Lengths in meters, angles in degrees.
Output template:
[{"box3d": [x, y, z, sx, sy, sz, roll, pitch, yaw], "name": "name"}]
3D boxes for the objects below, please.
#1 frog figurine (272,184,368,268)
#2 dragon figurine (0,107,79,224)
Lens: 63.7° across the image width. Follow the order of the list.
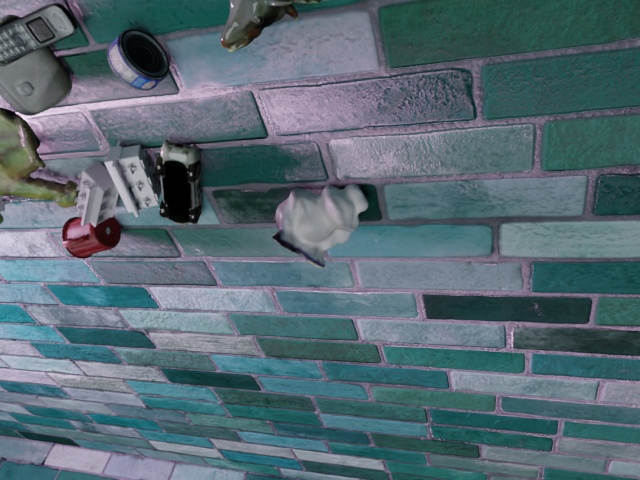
[{"box3d": [0.003, -0.046, 0.918, 0.137, 0.124, 0.159, 38, 98, -10], "name": "frog figurine"}, {"box3d": [-0.636, -0.176, 0.985, 0.240, 0.125, 0.404, -29, 126, 24], "name": "dragon figurine"}]
